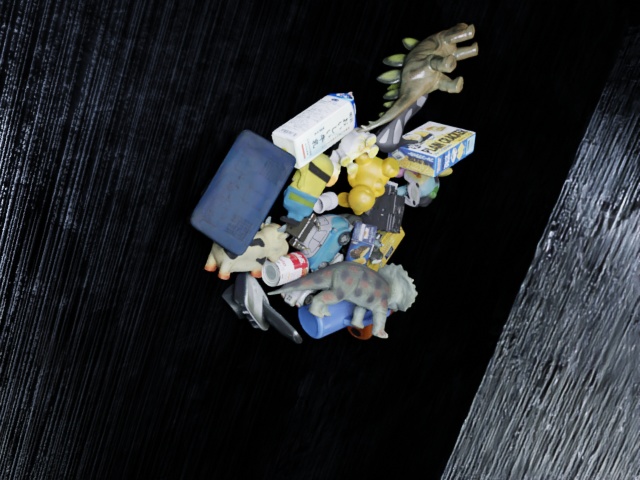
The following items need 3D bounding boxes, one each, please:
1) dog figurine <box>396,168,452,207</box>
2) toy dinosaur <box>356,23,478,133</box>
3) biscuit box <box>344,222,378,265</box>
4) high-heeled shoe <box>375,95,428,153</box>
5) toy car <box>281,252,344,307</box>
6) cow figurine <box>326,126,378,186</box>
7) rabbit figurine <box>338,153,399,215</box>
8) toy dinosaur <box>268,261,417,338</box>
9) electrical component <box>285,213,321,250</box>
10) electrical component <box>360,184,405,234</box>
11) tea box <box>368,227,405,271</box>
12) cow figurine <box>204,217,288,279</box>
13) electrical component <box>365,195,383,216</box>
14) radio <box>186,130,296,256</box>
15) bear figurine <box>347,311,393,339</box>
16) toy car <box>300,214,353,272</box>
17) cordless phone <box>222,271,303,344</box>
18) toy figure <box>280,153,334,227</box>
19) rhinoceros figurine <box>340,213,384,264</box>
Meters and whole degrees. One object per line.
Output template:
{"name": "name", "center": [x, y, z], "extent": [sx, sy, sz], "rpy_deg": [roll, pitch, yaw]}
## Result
{"name": "dog figurine", "center": [0.325, -0.193, 1.585], "extent": [0.219, 0.192, 0.108], "rpy_deg": [-25, 125, -22]}
{"name": "toy dinosaur", "center": [0.251, -0.410, 1.319], "extent": [0.471, 0.199, 0.104], "rpy_deg": [-54, 136, -31]}
{"name": "biscuit box", "center": [0.099, 0.038, 1.410], "extent": [0.202, 0.059, 0.063], "rpy_deg": [102, 3, -55]}
{"name": "high-heeled shoe", "center": [0.207, -0.357, 1.443], "extent": [0.145, 0.086, 0.248], "rpy_deg": [1, 93, -19]}
{"name": "toy car", "center": [-0.018, 0.096, 1.405], "extent": [0.202, 0.074, 0.056], "rpy_deg": [-43, 143, -27]}
{"name": "cow figurine", "center": [0.053, -0.208, 1.307], "extent": [0.167, 0.098, 0.068], "rpy_deg": [-38, 145, -3]}
{"name": "rabbit figurine", "center": [0.106, -0.134, 1.369], "extent": [0.162, 0.122, 0.173], "rpy_deg": [-47, -161, 43]}
{"name": "toy dinosaur", "center": [0.084, 0.119, 1.339], "extent": [0.404, 0.131, 0.192], "rpy_deg": [23, 83, -28]}
{"name": "electrical component", "center": [-0.045, -0.022, 1.291], "extent": [0.045, 0.078, 0.102], "rpy_deg": [37, 78, -49]}
{"name": "electrical component", "center": [0.171, -0.088, 1.488], "extent": [0.058, 0.115, 0.134], "rpy_deg": [3, 94, -55]}
{"name": "tea box", "center": [0.173, 0.015, 1.605], "extent": [0.169, 0.068, 0.098], "rpy_deg": [-56, 143, -13]}
{"name": "cow figurine", "center": [-0.150, 0.016, 1.184], "extent": [0.195, 0.086, 0.127], "rpy_deg": [0, 113, -47]}
{"name": "electrical component", "center": [0.136, -0.112, 1.455], "extent": [0.021, 0.063, 0.094], "rpy_deg": [29, 88, -45]}
{"name": "radio", "center": [-0.158, -0.096, 1.064], "extent": [0.131, 0.073, 0.229], "rpy_deg": [31, 82, -20]}
{"name": "bear figurine", "center": [0.168, 0.216, 1.681], "extent": [0.196, 0.120, 0.131], "rpy_deg": [-41, 135, -32]}
{"name": "toy car", "center": [-0.003, -0.004, 1.354], "extent": [0.103, 0.109, 0.161], "rpy_deg": [33, 96, -32]}
{"name": "cordless phone", "center": [-0.122, 0.164, 1.220], "extent": [0.089, 0.184, 0.146], "rpy_deg": [-45, 141, -18]}
{"name": "toy figure", "center": [-0.032, -0.117, 1.244], "extent": [0.089, 0.082, 0.180], "rpy_deg": [18, 95, -26]}
{"name": "rhinoceros figurine", "center": [0.114, -0.004, 1.467], "extent": [0.190, 0.112, 0.073], "rpy_deg": [52, 41, -44]}
